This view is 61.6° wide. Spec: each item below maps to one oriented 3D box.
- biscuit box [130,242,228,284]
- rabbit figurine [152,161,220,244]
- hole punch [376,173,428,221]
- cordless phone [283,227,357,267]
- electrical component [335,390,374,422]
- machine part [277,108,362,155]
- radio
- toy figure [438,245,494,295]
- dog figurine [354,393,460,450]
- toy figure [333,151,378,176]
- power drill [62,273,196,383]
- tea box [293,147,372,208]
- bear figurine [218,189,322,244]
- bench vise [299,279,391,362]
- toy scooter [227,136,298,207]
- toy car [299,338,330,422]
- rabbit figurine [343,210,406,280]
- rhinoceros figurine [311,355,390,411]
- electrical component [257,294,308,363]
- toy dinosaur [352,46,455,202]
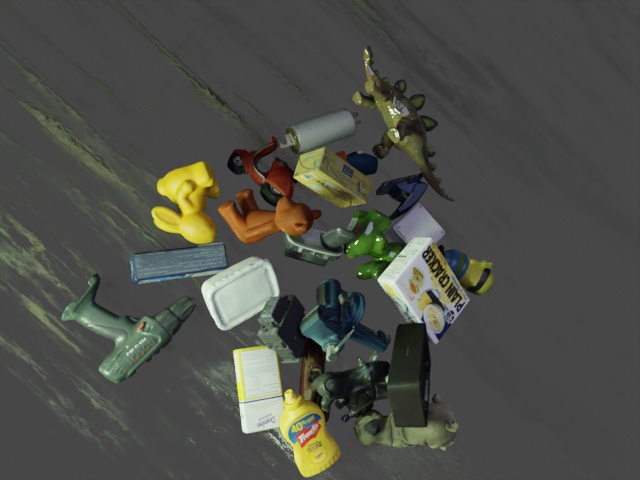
[{"bbox_3d":[-0.310,0.052,1.183,0.203,0.059,0.063,-6,78,-21],"label":"biscuit box"},{"bbox_3d":[-0.290,-0.070,1.193,0.162,0.122,0.173,-16,81,-17],"label":"rabbit figurine"},{"bbox_3d":[0.217,-0.110,1.375,0.116,0.142,0.092,-17,79,-9],"label":"hole punch"},{"bbox_3d":[-0.003,-0.004,1.237,0.146,0.184,0.088,16,75,-14],"label":"cordless phone"},{"bbox_3d":[0.078,0.357,1.226,0.102,0.045,0.078,-22,44,-19],"label":"electrical component"},{"bbox_3d":[0.003,-0.278,1.375,0.243,0.079,0.079,-23,83,-24],"label":"machine part"},{"bbox_3d":[0.204,0.298,1.197,0.073,0.230,0.131,-5,114,18],"label":"radio"},{"bbox_3d":[0.369,0.080,1.397,0.180,0.082,0.089,23,80,-17],"label":"toy figure"},{"bbox_3d":[0.190,0.419,1.194,0.190,0.172,0.121,0,64,-26],"label":"dog figurine"},{"bbox_3d":[0.072,-0.197,1.387,0.154,0.057,0.064,3,68,-13],"label":"toy figure"},{"bbox_3d":[-0.404,0.160,1.117,0.207,0.086,0.232,41,69,-12],"label":"power drill"},{"bbox_3d":[0.033,-0.148,1.307,0.169,0.098,0.068,30,66,-36],"label":"tea box"},{"bbox_3d":[-0.107,-0.059,1.206,0.131,0.196,0.120,64,34,-16],"label":"bear figurine"},{"bbox_3d":[0.072,0.198,1.215,0.240,0.224,0.129,32,111,-24],"label":"bench vise"},{"bbox_3d":[-0.121,-0.176,1.304,0.184,0.075,0.135,40,71,-1],"label":"toy scooter"},{"bbox_3d":[-0.017,0.320,1.212,0.089,0.053,0.202,11,71,-19],"label":"toy car"},{"bbox_3d":[0.149,0.024,1.321,0.170,0.121,0.159,32,70,-24],"label":"rabbit figurine"},{"bbox_3d":[0.071,0.303,1.168,0.190,0.112,0.073,-4,41,-33],"label":"rhinoceros figurine"},{"bbox_3d":[-0.077,0.187,1.178,0.134,0.058,0.115,56,38,-33],"label":"electrical component"},{"bbox_3d":[0.228,-0.295,1.429,0.198,0.105,0.471,-28,98,-37],"label":"toy dinosaur"}]
